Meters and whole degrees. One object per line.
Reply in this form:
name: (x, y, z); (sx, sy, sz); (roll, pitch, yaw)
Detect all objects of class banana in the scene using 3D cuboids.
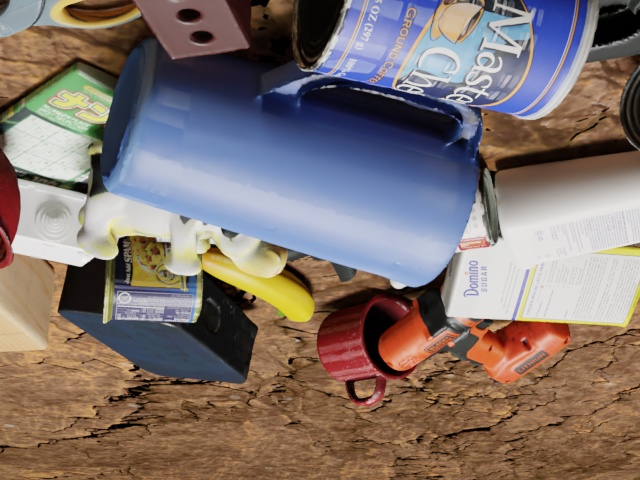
banana: (-0.053, 0.051, 1.089); (0.070, 0.037, 0.197); (-9, 154, 22)

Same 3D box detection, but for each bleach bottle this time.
bleach bottle: (0.273, -0.036, 0.853); (0.251, 0.068, 0.102); (-9, 155, 16)

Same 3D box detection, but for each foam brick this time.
foam brick: (-0.074, -0.149, 0.616); (0.053, 0.051, 0.078); (-6, 155, 13)

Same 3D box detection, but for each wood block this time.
wood block: (-0.328, 0.031, 0.989); (0.091, 0.090, 0.206); (-3, 156, 6)

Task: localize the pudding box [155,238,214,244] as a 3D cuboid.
pudding box: (-0.088, -0.030, 0.907); (0.113, 0.039, 0.090); (4, 155, -3)

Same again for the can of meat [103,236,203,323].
can of meat: (-0.150, 0.025, 0.954); (0.084, 0.102, 0.057); (3, 141, -12)

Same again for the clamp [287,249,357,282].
clamp: (-0.006, 0.001, 0.974); (0.120, 0.039, 0.172); (-1, 159, -15)

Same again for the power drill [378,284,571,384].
power drill: (0.178, 0.085, 1.110); (0.187, 0.057, 0.185); (20, 133, -41)

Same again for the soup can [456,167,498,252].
soup can: (0.091, -0.021, 0.883); (0.102, 0.068, 0.068); (-7, 155, 17)

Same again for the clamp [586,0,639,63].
clamp: (0.208, -0.148, 0.626); (0.164, 0.036, 0.210); (16, 155, -30)

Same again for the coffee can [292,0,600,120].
coffee can: (0.067, -0.130, 0.592); (0.140, 0.103, 0.103); (9, 155, -18)

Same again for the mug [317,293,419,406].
mug: (0.051, 0.122, 1.157); (0.093, 0.117, 0.082); (15, 158, -38)

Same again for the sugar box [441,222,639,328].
sugar box: (0.207, 0.029, 0.980); (0.176, 0.048, 0.093); (6, 124, -5)

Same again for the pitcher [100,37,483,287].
pitcher: (-0.017, -0.063, 0.733); (0.242, 0.149, 0.145); (14, -173, -21)

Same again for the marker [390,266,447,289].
marker: (0.112, 0.021, 1.039); (0.020, 0.020, 0.121); (16, 152, -31)

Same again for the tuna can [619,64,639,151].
tuna can: (0.244, -0.088, 0.703); (0.086, 0.086, 0.033); (-17, 152, 35)

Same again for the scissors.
scissors: (-0.202, -0.149, 0.666); (0.202, 0.016, 0.096); (-6, 154, 16)

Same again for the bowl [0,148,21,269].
bowl: (-0.280, -0.051, 0.797); (0.162, 0.055, 0.162); (27, 152, 15)
